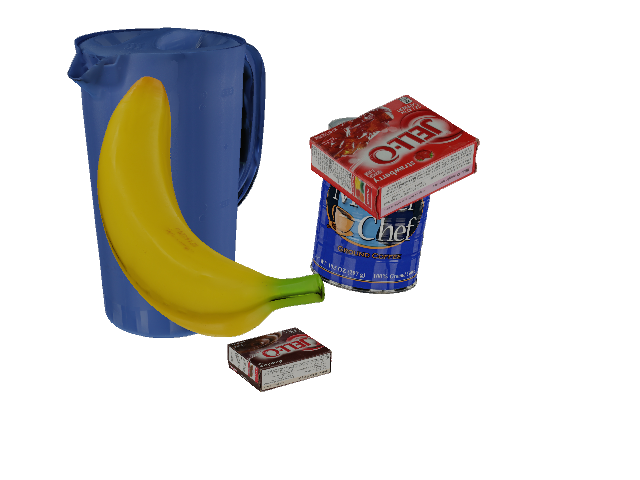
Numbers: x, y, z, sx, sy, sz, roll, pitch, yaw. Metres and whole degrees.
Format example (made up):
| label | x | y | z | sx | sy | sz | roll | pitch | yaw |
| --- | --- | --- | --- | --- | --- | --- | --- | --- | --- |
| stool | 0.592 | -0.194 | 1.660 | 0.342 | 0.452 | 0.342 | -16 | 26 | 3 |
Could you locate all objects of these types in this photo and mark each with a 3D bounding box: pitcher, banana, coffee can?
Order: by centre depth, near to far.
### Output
| label | x | y | z | sx | sy | sz | roll | pitch | yaw |
| --- | --- | --- | --- | --- | --- | --- | --- | --- | --- |
| banana | -0.071 | -0.013 | 0.513 | 0.069 | 0.037 | 0.198 | -26 | 47 | -15 |
| pitcher | -0.119 | -0.052 | 0.878 | 0.149 | 0.243 | 0.145 | 0 | 20 | -4 |
| coffee can | 0.050 | -0.034 | 0.989 | 0.103 | 0.140 | 0.103 | 7 | 18 | -2 |

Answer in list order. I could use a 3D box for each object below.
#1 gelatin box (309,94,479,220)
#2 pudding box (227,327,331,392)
| label | x | y | z | sx | sy | sz | roll | pitch | yaw |
| --- | --- | --- | --- | --- | --- | --- | --- | --- | --- |
| gelatin box | 0.049 | -0.058 | 0.710 | 0.089 | 0.030 | 0.073 | -26 | 45 | -26 |
| pudding box | -0.055 | 0.157 | 1.420 | 0.113 | 0.039 | 0.090 | -14 | 23 | -30 |
